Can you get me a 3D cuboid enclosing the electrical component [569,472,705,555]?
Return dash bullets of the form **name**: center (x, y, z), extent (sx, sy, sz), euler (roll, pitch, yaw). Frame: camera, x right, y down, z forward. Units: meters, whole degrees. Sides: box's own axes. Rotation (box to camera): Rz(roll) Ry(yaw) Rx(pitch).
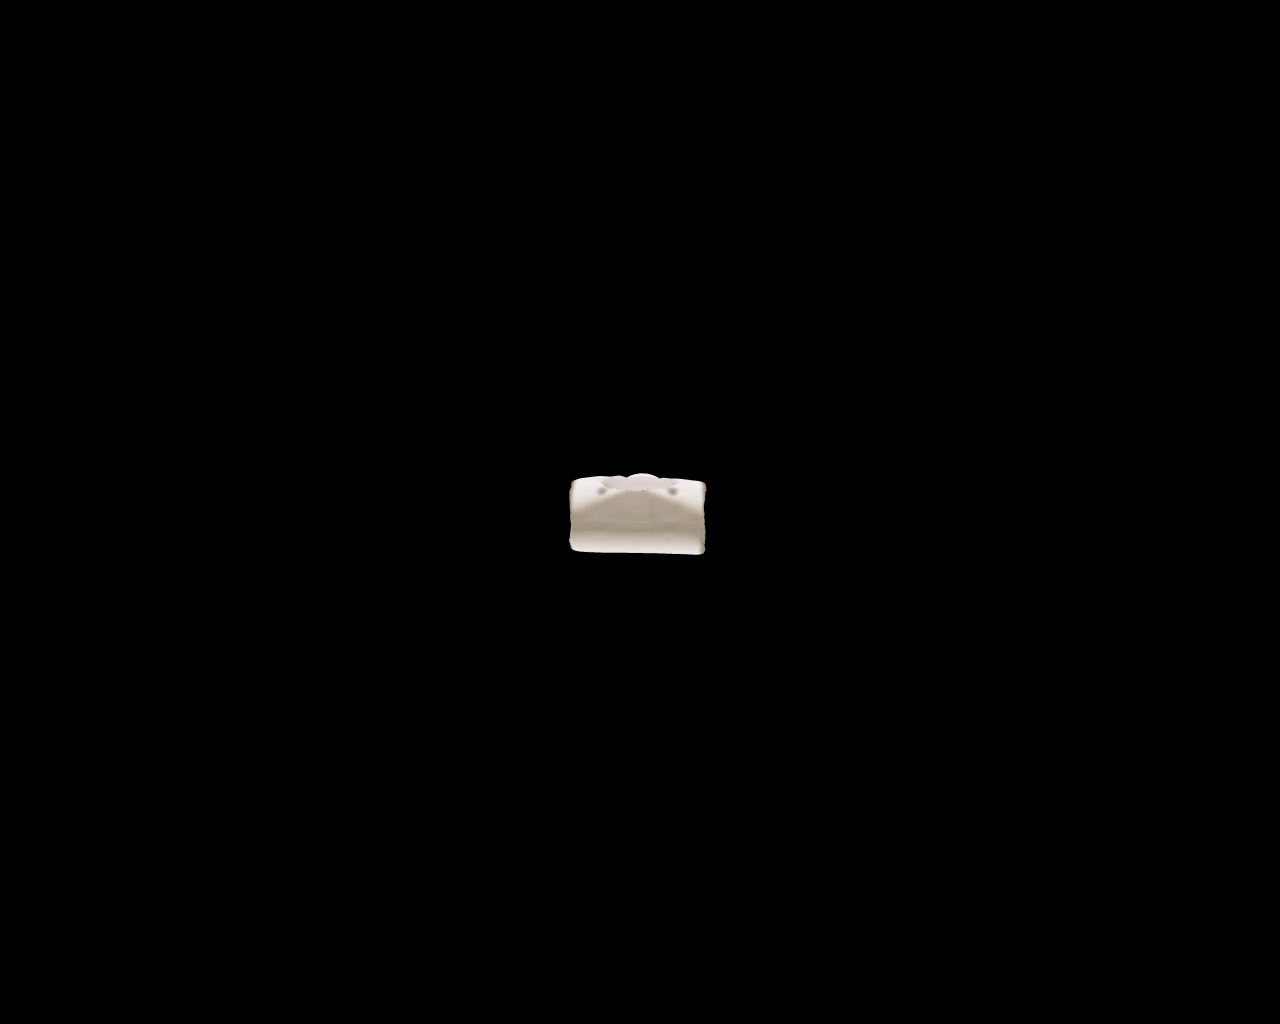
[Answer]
- **electrical component**: center (0.001, -0.003, 0.650), extent (0.077, 0.044, 0.079), euler (1, 16, 5)
